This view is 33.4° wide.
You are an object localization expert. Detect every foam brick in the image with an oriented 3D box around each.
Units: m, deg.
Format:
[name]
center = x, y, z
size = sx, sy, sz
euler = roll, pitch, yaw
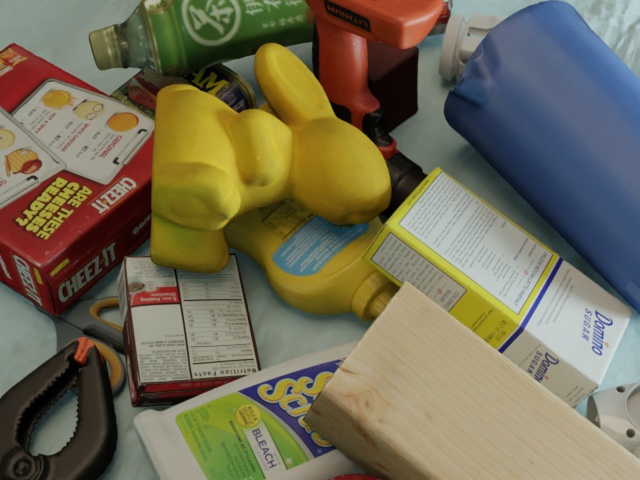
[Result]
[foam brick]
center = 0.047, -0.133, 0.894
size = 0.053, 0.078, 0.051
euler = -37, 61, -20

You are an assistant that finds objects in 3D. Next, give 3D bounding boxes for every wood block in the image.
[wood block]
center = 0.100, 0.133, 0.650
size = 0.206, 0.090, 0.090
euler = 37, 68, 7

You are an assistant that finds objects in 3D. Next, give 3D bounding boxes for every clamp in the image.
[clamp]
center = -0.207, 0.163, 0.724
size = 0.165, 0.036, 0.210
euler = 8, 62, 11

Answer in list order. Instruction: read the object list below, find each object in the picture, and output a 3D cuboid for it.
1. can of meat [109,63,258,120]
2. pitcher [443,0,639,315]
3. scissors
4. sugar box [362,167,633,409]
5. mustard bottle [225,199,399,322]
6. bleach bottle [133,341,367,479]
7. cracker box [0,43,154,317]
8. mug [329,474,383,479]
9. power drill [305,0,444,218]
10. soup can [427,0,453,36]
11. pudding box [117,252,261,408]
[can of meat]
center = -0.118, -0.113, 0.909
size = 0.102, 0.057, 0.083
euler = 35, 66, 26
[pitcher]
center = 0.220, -0.058, 0.804
size = 0.149, 0.145, 0.243
euler = -34, 61, -4
[scissors]
center = -0.211, 0.064, 0.814
size = 0.202, 0.016, 0.096
euler = 13, 56, 14
[sugar box]
center = 0.125, 0.032, 0.742
size = 0.176, 0.048, 0.093
euler = 40, 43, 4
[mustard bottle]
center = -0.005, 0.001, 0.814
size = 0.096, 0.058, 0.192
euler = -39, 60, -19
[bleach bottle]
center = 0.008, 0.114, 0.730
size = 0.250, 0.068, 0.103
euler = -24, 61, -15
[cracker box]
center = -0.231, -0.055, 0.860
size = 0.214, 0.072, 0.164
euler = 30, 56, 25
[mug]
center = 0.032, 0.202, 0.651
size = 0.117, 0.081, 0.093
euler = 35, 64, 26
[power drill]
center = 0.042, -0.105, 0.809
size = 0.185, 0.188, 0.057
euler = 32, 47, 27
[soup can]
center = 0.064, -0.213, 0.956
size = 0.102, 0.068, 0.068
euler = -6, 54, 0
[pudding box]
center = -0.096, 0.064, 0.776
size = 0.090, 0.039, 0.113
euler = -1, 55, -19
